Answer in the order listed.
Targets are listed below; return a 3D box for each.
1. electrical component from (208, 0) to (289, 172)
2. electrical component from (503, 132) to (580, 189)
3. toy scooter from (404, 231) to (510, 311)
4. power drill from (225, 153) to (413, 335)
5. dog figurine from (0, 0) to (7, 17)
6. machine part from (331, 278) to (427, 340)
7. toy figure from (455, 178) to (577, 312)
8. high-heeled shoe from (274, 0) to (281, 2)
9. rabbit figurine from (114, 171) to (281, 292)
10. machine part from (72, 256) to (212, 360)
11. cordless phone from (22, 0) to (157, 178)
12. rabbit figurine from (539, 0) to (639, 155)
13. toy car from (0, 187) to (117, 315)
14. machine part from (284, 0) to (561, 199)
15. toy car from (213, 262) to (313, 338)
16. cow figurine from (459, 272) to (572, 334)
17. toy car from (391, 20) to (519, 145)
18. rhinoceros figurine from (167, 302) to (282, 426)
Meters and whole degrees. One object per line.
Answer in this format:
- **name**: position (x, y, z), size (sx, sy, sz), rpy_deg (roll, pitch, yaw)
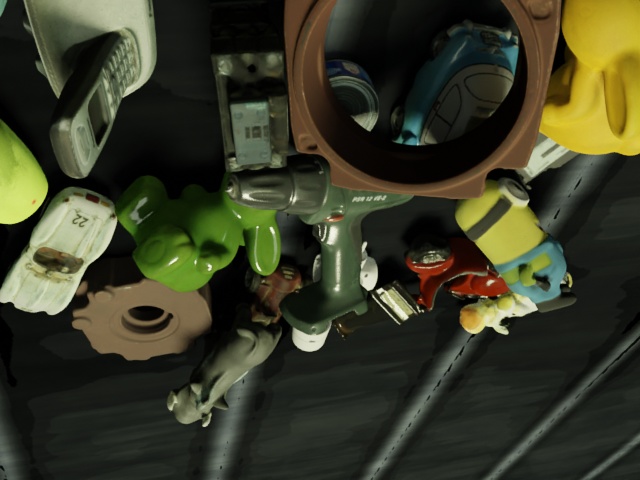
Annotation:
- **electrical component**: position (-0.061, -0.127, 0.463), size (0.058, 0.134, 0.114), rpy_deg (-7, 134, -6)
- **electrical component**: position (0.260, -0.121, 0.615), size (0.074, 0.048, 0.119), rpy_deg (25, 123, -34)
- **toy scooter**: position (0.192, 0.051, 0.751), size (0.184, 0.075, 0.135), rpy_deg (6, 133, -16)
- **power drill**: position (-0.001, -0.002, 0.588), size (0.232, 0.086, 0.207), rpy_deg (-18, 122, -34)
- **dog figurine**: position (-0.308, -0.143, 0.324), size (0.192, 0.219, 0.108), rpy_deg (0, 137, -13)
- **machine part**: position (0.078, 0.102, 0.775), size (0.084, 0.039, 0.139), rpy_deg (41, 129, -21)
- **toy figure**: position (0.239, 0.006, 0.660), size (0.089, 0.082, 0.180), rpy_deg (-30, 92, -9)
- **high-heeled shoe**: position (-0.006, -0.303, 0.371), size (0.145, 0.086, 0.248), rpy_deg (-40, 159, -17)
- **rabbit figurine**: position (-0.101, -0.019, 0.580), size (0.170, 0.121, 0.159), rpy_deg (-37, 137, 1)
- **machine part**: position (-0.223, 0.089, 0.693), size (0.179, 0.056, 0.179), rpy_deg (-8, 137, -8)
- **cordless phone**: position (-0.175, -0.144, 0.381), size (0.089, 0.184, 0.146), rpy_deg (-1, 135, -8)
- **rabbit figurine**: position (0.253, -0.155, 0.486), size (0.122, 0.162, 0.173), rpy_deg (-24, 142, 2)
- **toy car**: position (-0.296, 0.020, 0.603), size (0.073, 0.056, 0.201), rpy_deg (24, 123, -33)
- **machine part**: position (0.076, -0.137, 0.434), size (0.201, 0.087, 0.201), rpy_deg (6, 127, 12)
- **toy car**: position (-0.085, 0.108, 0.752), size (0.089, 0.053, 0.202), rpy_deg (12, 129, -29)
- **cow figurine**: position (0.299, 0.090, 0.827), size (0.098, 0.068, 0.167), rpy_deg (25, 124, -40)
- **toy car**: position (0.146, -0.127, 0.542), size (0.109, 0.103, 0.161), rpy_deg (5, 135, -20)
- **rhinoceros figurine**: position (-0.125, 0.169, 0.700), size (0.073, 0.112, 0.190), rpy_deg (36, 116, -18)
